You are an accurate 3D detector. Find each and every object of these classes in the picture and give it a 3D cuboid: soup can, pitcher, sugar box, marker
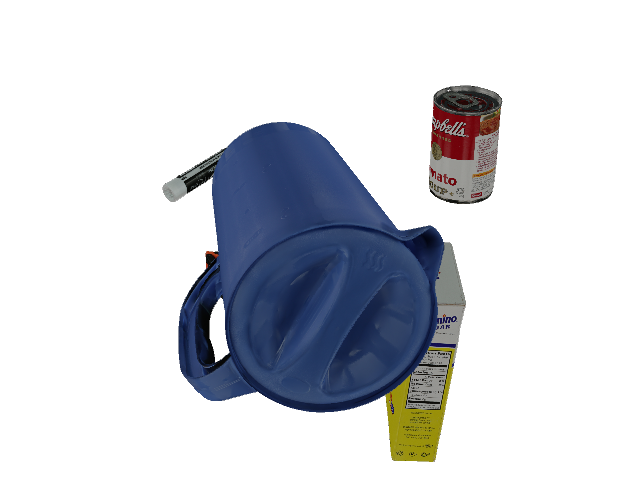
[{"bbox_3d":[0.145,-0.097,1.078,0.068,0.102,0.068,0,31,0],"label":"soup can"},{"bbox_3d":[-0.022,0.008,0.755,0.149,0.145,0.243,6,23,-14],"label":"pitcher"},{"bbox_3d":[0.087,0.097,0.926,0.048,0.176,0.093,1,33,-2],"label":"sugar box"},{"bbox_3d":[-0.100,-0.073,1.024,0.120,0.020,0.020,-36,21,-32],"label":"marker"}]

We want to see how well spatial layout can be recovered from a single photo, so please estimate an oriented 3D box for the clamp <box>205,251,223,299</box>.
[{"bbox_3d":[-0.052,0.059,1.190,0.210,0.036,0.164,16,30,25],"label":"clamp"}]
